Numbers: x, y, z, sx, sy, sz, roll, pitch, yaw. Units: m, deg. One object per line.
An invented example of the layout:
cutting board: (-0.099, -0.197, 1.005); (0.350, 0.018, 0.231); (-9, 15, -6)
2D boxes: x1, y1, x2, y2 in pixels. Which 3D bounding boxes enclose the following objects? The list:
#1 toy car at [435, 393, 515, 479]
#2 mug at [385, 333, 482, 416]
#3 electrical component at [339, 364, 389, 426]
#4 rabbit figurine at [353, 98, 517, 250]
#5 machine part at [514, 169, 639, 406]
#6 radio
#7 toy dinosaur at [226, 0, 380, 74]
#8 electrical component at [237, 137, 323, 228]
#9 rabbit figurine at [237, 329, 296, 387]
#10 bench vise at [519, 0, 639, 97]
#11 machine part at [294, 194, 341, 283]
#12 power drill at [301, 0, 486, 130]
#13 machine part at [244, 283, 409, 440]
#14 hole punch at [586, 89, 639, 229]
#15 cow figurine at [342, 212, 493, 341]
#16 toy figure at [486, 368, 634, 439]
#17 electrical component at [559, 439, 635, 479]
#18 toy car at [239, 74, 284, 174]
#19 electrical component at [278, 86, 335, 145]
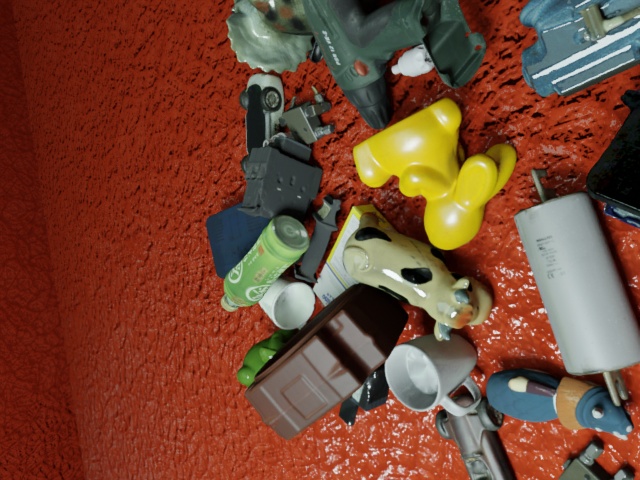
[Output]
toy car: (0.208, 0.291, 0.662); (0.089, 0.053, 0.202); (-33, 69, 45)
mug: (0.153, 0.160, 0.661); (0.110, 0.107, 0.080); (36, 124, 36)
electrical component: (0.066, 0.225, 0.824); (0.075, 0.048, 0.119); (28, 118, 45)
rabbit figurine: (0.150, -0.075, 0.644); (0.162, 0.122, 0.173); (-17, 97, 41)
machine part: (0.257, 0.042, 0.536); (0.079, 0.079, 0.243); (-25, 77, 50)
radio: (-0.123, -0.004, 0.998); (0.230, 0.073, 0.131); (-15, 85, 52)
toy dinosaur: (0.003, -0.336, 0.697); (0.405, 0.131, 0.192); (-2, 137, 37)
electrical component: (-0.061, -0.093, 0.858); (0.058, 0.115, 0.134); (9, 84, 48)
rabbit figurine: (-0.045, 0.204, 0.897); (0.170, 0.159, 0.121); (-13, 77, 36)
bench vise: (0.260, -0.240, 0.452); (0.224, 0.129, 0.240); (-23, 86, 51)
machine part: (-0.002, -0.003, 0.845); (0.138, 0.039, 0.084); (-70, 20, 7)
power drill: (0.086, -0.219, 0.630); (0.208, 0.086, 0.231); (25, 158, 53)
machine part: (0.008, 0.147, 0.702); (0.087, 0.201, 0.201); (48, 115, 4)
hole punch: (0.312, -0.055, 0.462); (0.142, 0.092, 0.115); (37, 95, 44)
cow figurine: (0.119, 0.045, 0.659); (0.195, 0.127, 0.085); (25, 116, 7)
toy figure: (0.254, 0.171, 0.575); (0.155, 0.064, 0.057); (-6, 76, 52)
electrical component: (0.291, 0.263, 0.577); (0.063, 0.021, 0.094); (44, 129, 37)
toy car: (-0.100, -0.189, 0.950); (0.074, 0.056, 0.201); (11, 106, 43)
electrical component: (-0.021, -0.197, 0.864); (0.102, 0.045, 0.078); (-12, 115, 54)
